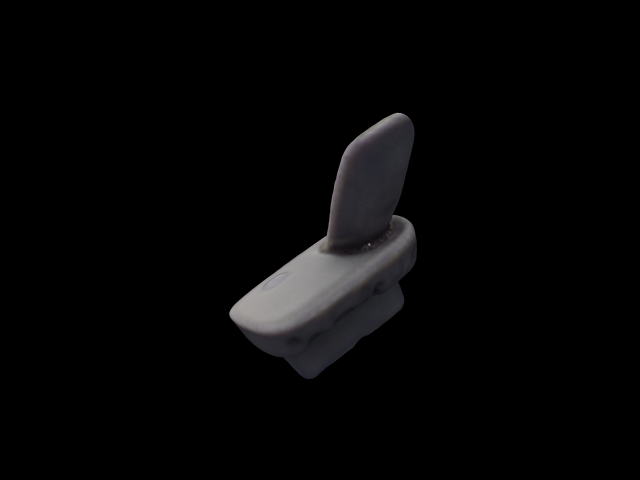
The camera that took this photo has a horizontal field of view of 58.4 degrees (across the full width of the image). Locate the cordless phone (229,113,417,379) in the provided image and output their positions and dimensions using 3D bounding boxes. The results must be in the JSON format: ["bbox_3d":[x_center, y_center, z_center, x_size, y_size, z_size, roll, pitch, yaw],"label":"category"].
[{"bbox_3d":[0.004,0.001,0.400,0.148,0.185,0.094,-39,62,-24],"label":"cordless phone"}]
